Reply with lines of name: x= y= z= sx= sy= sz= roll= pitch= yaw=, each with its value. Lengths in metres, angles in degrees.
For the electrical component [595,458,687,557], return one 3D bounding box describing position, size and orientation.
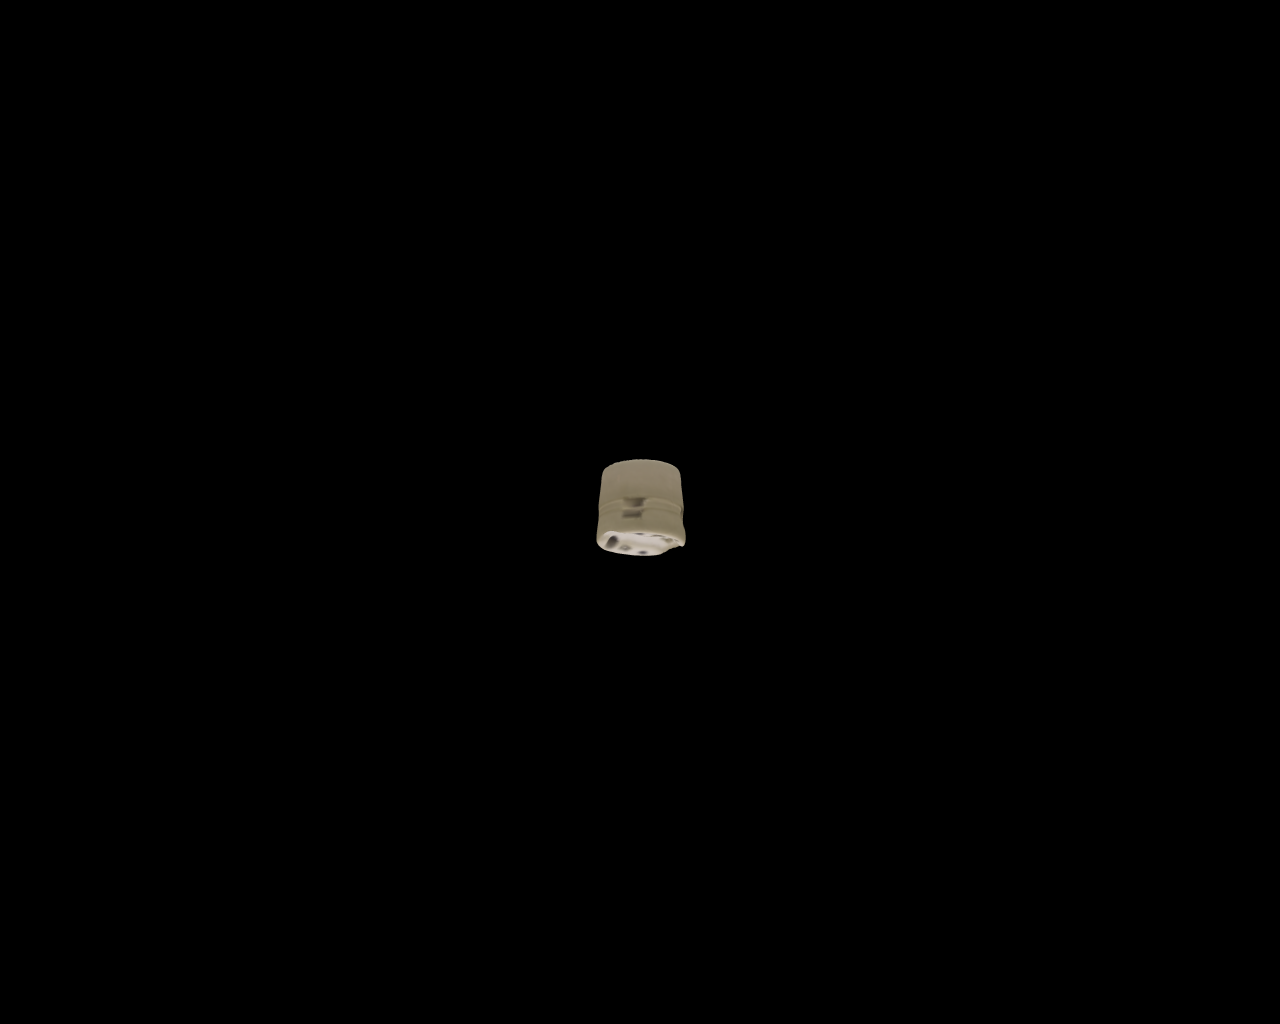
electrical component: x=0.001 y=-0.003 z=0.650 sx=0.055 sy=0.047 sz=0.055 roll=0 pitch=-18 yaw=0
